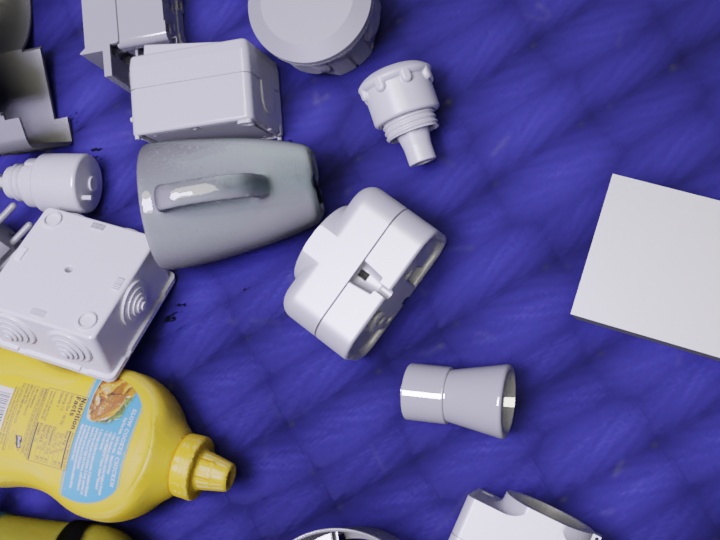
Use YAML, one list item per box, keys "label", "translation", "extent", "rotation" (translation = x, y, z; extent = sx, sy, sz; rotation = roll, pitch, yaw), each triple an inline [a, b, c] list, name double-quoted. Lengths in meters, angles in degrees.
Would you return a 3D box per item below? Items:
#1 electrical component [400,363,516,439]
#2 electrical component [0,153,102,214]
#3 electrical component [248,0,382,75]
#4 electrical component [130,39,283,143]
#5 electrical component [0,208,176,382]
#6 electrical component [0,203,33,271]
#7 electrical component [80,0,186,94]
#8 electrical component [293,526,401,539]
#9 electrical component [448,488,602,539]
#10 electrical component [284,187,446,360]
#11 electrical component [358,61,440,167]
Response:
- label: "electrical component"
  translation: [0.057, 0.076, 0.644]
  extent: [0.065, 0.044, 0.044]
  rotation: [4, 85, 20]
- label: "electrical component"
  translation: [-0.212, -0.059, 0.728]
  extent: [0.078, 0.040, 0.040]
  rotation: [2, 84, 15]
- label: "electrical component"
  translation: [-0.027, -0.165, 0.686]
  extent: [0.080, 0.051, 0.080]
  rotation: [-2, 84, 14]
- label: "electrical component"
  translation: [-0.105, -0.113, 0.695]
  extent: [0.096, 0.062, 0.061]
  rotation: [-6, 84, 15]
- label: "electrical component"
  translation: [-0.180, 0.013, 0.688]
  extent: [0.100, 0.048, 0.099]
  rotation: [15, 56, 16]
- label: "electrical component"
  translation: [-0.254, -0.012, 0.730]
  extent: [0.076, 0.047, 0.083]
  rotation: [-45, 76, 6]
- label: "electrical component"
  translation: [-0.152, -0.165, 0.723]
  extent: [0.064, 0.042, 0.081]
  rotation: [-7, 83, 12]
- label: "electrical component"
  translation: [-0.006, 0.199, 0.634]
  extent: [0.099, 0.064, 0.099]
  rotation: [-2, 84, 14]
- label: "electrical component"
  translation: [0.098, 0.164, 0.618]
  extent: [0.089, 0.050, 0.055]
  rotation: [24, 90, 16]
- label: "electrical component"
  translation: [0.000, 0.000, 0.660]
  extent: [0.059, 0.054, 0.095]
  rotation: [37, 94, 15]
- label: "electrical component"
  translation: [0.029, -0.096, 0.669]
  extent: [0.048, 0.048, 0.062]
  rotation: [-19, 86, 12]
